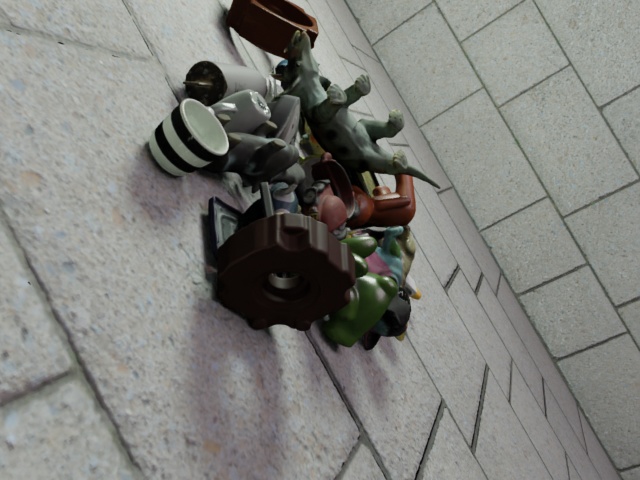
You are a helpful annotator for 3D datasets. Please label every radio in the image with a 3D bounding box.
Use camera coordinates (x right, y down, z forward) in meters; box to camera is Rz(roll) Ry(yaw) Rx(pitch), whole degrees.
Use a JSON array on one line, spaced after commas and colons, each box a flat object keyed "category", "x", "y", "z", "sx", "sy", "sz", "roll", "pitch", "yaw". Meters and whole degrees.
[{"category": "radio", "x": 0.096, "y": -0.119, "z": 1.299, "sx": 0.131, "sy": 0.073, "sz": 0.230, "roll": 19, "pitch": 45, "yaw": -58}]

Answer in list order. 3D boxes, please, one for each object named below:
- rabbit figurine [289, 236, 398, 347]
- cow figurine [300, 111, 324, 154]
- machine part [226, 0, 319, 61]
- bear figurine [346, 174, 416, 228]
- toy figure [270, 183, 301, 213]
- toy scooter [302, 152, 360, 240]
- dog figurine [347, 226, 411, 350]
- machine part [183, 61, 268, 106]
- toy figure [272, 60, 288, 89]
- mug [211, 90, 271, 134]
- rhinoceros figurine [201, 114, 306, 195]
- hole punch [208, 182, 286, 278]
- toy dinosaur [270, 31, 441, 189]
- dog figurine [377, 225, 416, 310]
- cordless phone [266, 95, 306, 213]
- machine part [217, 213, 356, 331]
[{"category": "rabbit figurine", "x": 0.028, "y": 0.067, "z": 0.858, "sx": 0.170, "sy": 0.159, "sz": 0.121, "roll": 37, "pitch": 38, "yaw": -13}, {"category": "cow figurine", "x": -0.006, "y": -0.274, "z": 1.266, "sx": 0.127, "sy": 0.085, "sz": 0.195, "roll": 30, "pitch": 39, "yaw": -61}, {"category": "machine part", "x": -0.109, "y": -0.499, "z": 1.236, "sx": 0.201, "sy": 0.087, "sz": 0.201, "roll": 22, "pitch": 32, "yaw": -19}, {"category": "bear figurine", "x": 0.101, "y": -0.082, "z": 1.124, "sx": 0.196, "sy": 0.120, "sz": 0.132, "roll": 5, "pitch": 62, "yaw": -28}, {"category": "toy figure", "x": -0.065, "y": -0.038, "z": 0.879, "sx": 0.155, "sy": 0.064, "sz": 0.057, "roll": -96, "pitch": 169, "yaw": -53}, {"category": "toy scooter", "x": 0.014, "y": -0.075, "z": 0.929, "sx": 0.184, "sy": 0.075, "sz": 0.135, "roll": -50, "pitch": 126, "yaw": -58}, {"category": "dog figurine", "x": 0.097, "y": 0.088, "z": 1.004, "sx": 0.108, "sy": 0.192, "sz": 0.219, "roll": -8, "pitch": 93, "yaw": -26}, {"category": "machine part", "x": -0.159, "y": -0.268, "z": 0.940, "sx": 0.079, "sy": 0.079, "sz": 0.243, "roll": 59, "pitch": 21, "yaw": -2}, {"category": "toy figure", "x": -0.060, "y": -0.403, "z": 1.303, "sx": 0.082, "sy": 0.089, "sz": 0.180, "roll": 63, "pitch": 19, "yaw": -11}, {"category": "mug", "x": -0.140, "y": -0.192, "z": 0.848, "sx": 0.109, "sy": 0.107, "sz": 0.081, "roll": 18, "pitch": 45, "yaw": -61}, {"category": "rhinoceros figurine", "x": -0.099, "y": -0.122, "z": 0.829, "sx": 0.190, "sy": 0.112, "sz": 0.073, "roll": 8, "pitch": 36, "yaw": -40}, {"category": "hole punch", "x": -0.099, "y": -0.003, "z": 0.752, "sx": 0.115, "sy": 0.092, "sz": 0.142, "roll": 77, "pitch": -3, "yaw": -53}, {"category": "toy dinosaur", "x": 0.053, "y": -0.212, "z": 1.061, "sx": 0.404, "sy": 0.192, "sz": 0.131, "roll": 48, "pitch": 60, "yaw": -24}, {"category": "dog figurine", "x": 0.161, "y": 0.079, "z": 1.131, "sx": 0.172, "sy": 0.121, "sz": 0.190, "roll": -6, "pitch": 69, "yaw": -34}, {"category": "cordless phone", "x": -0.055, "y": -0.145, "z": 0.953, "sx": 0.146, "sy": 0.089, "sz": 0.184, "roll": 105, "pitch": -33, "yaw": -70}, {"category": "machine part", "x": -0.043, "y": 0.046, "z": 0.678, "sx": 0.179, "sy": 0.179, "sz": 0.056, "roll": 42, "pitch": 30, "yaw": -37}]
